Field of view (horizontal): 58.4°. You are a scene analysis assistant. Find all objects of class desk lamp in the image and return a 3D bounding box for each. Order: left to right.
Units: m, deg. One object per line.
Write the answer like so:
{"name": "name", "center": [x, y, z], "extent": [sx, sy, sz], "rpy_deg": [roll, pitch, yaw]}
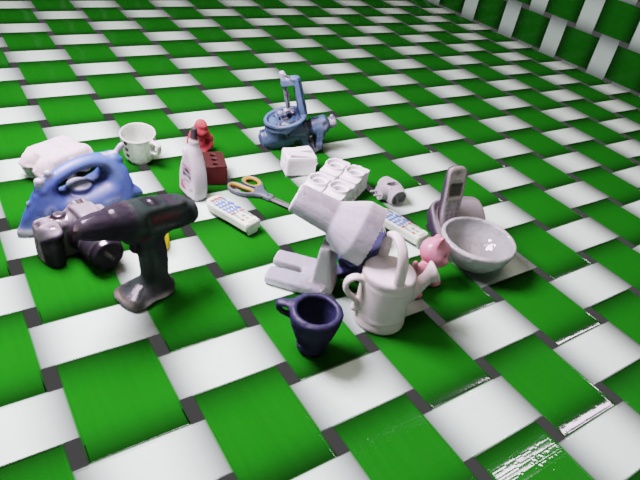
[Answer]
{"name": "desk lamp", "center": [0.010, 0.004, 1.085], "extent": [0.203, 0.213, 0.118], "rpy_deg": [14, 36, 6]}

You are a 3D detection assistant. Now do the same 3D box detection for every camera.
{"name": "camera", "center": [-0.446, -0.006, 1.080], "extent": [0.143, 0.101, 0.136], "rpy_deg": [-24, 48, -39]}

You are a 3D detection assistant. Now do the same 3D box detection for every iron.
{"name": "iron", "center": [-0.499, -0.109, 1.173], "extent": [0.118, 0.141, 0.259], "rpy_deg": [32, 41, 27]}

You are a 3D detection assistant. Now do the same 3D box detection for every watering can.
{"name": "watering can", "center": [0.131, 0.069, 1.043], "extent": [0.173, 0.194, 0.100], "rpy_deg": [-16, 43, -32]}

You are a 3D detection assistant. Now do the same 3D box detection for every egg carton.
{"name": "egg carton", "center": [-0.598, -0.183, 1.312], "extent": [0.107, 0.069, 0.151], "rpy_deg": [25, 38, 20]}

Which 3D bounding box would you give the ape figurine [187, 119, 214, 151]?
{"name": "ape figurine", "center": [-0.311, -0.269, 1.485], "extent": [0.078, 0.092, 0.076], "rpy_deg": [-15, 42, -31]}

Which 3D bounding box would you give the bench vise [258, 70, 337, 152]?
{"name": "bench vise", "center": [-0.059, -0.353, 1.556], "extent": [0.208, 0.220, 0.121], "rpy_deg": [-13, 41, -29]}

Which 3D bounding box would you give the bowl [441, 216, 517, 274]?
{"name": "bowl", "center": [0.341, 0.022, 1.263], "extent": [0.167, 0.075, 0.167], "rpy_deg": [7, 36, -5]}

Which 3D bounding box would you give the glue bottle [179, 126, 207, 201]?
{"name": "glue bottle", "center": [-0.287, -0.177, 1.295], "extent": [0.078, 0.173, 0.037], "rpy_deg": [35, 42, 31]}

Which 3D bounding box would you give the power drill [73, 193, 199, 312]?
{"name": "power drill", "center": [-0.311, 0.016, 0.990], "extent": [0.075, 0.208, 0.230], "rpy_deg": [30, 40, 25]}

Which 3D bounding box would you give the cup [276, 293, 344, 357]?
{"name": "cup", "center": [-0.024, 0.148, 0.979], "extent": [0.117, 0.095, 0.092], "rpy_deg": [16, 36, 8]}

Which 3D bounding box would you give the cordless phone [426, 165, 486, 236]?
{"name": "cordless phone", "center": [0.327, -0.086, 1.315], "extent": [0.148, 0.185, 0.094], "rpy_deg": [-10, 40, -26]}

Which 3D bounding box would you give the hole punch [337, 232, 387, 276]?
{"name": "hole punch", "center": [0.090, 0.026, 1.180], "extent": [0.101, 0.091, 0.109], "rpy_deg": [21, 37, 15]}

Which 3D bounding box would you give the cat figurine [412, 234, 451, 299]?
{"name": "cat figurine", "center": [0.220, 0.042, 1.169], "extent": [0.067, 0.118, 0.128], "rpy_deg": [34, 42, 29]}

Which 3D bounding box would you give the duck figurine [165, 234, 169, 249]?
{"name": "duck figurine", "center": [-0.346, -0.033, 1.155], "extent": [0.078, 0.086, 0.104], "rpy_deg": [-22, 46, -37]}
